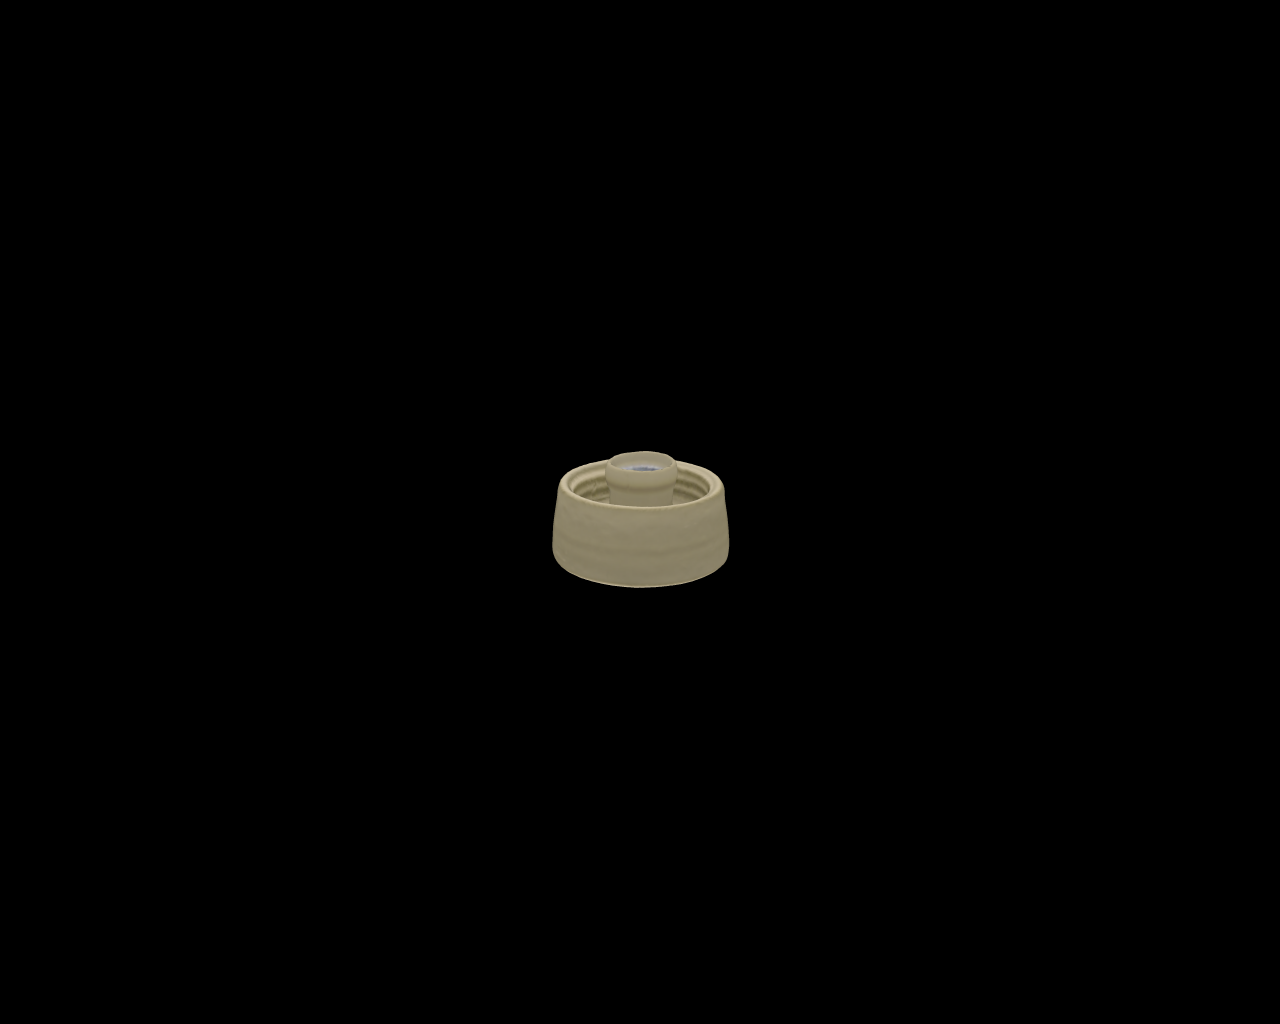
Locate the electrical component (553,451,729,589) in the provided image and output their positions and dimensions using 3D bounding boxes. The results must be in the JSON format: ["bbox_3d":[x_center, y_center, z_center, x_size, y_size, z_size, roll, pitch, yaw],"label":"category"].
[{"bbox_3d":[0.001,-0.003,0.650,0.108,0.060,0.108,0,19,0],"label":"electrical component"}]
